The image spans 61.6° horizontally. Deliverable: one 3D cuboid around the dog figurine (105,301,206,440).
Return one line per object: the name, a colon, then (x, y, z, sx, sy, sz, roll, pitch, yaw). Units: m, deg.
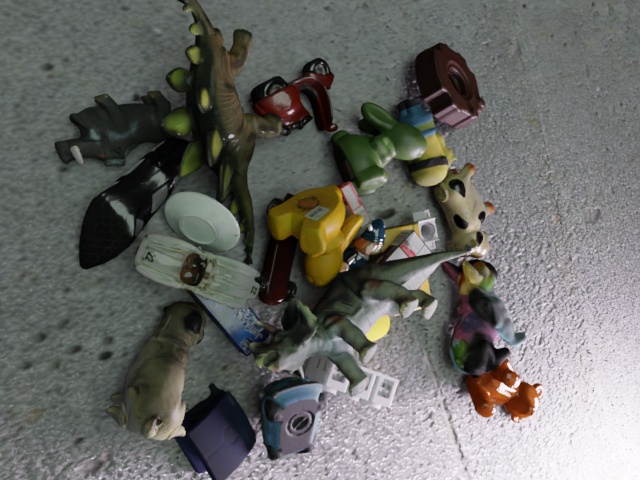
dog figurine: (-0.233, 0.191, 0.828, 0.121, 0.172, 0.190, 27, 84, -33)

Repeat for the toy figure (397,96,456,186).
toy figure: (0.203, -0.197, 1.094, 0.089, 0.082, 0.180, -28, 102, -23)

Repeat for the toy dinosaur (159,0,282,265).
toy dinosaur: (-0.156, -0.171, 0.871, 0.198, 0.105, 0.470, -54, 137, -44)

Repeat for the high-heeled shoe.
high-heeled shoe: (-0.298, -0.064, 0.877, 0.086, 0.145, 0.248, 41, 101, -9)

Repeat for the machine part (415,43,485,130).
machine part: (0.269, -0.318, 1.108, 0.179, 0.056, 0.179, 20, 58, -37)

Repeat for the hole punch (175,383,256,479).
hole punch: (-0.170, 0.326, 0.896, 0.116, 0.092, 0.142, -33, 99, -26)

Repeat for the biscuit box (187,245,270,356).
biscuit box: (-0.171, 0.104, 0.915, 0.059, 0.063, 0.202, -43, 105, -19)

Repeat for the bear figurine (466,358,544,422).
bear figurine: (0.409, 0.336, 1.152, 0.196, 0.132, 0.120, 37, 99, -16)

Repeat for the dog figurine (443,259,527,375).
dog figurine: (0.317, 0.146, 1.125, 0.191, 0.108, 0.219, -34, 98, -20)

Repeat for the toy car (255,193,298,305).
toy car: (-0.072, 0.017, 0.971, 0.089, 0.053, 0.202, 17, 80, -40)

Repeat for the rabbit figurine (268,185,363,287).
rabbit figurine: (-0.002, -0.003, 0.945, 0.162, 0.122, 0.173, -47, 137, -42)

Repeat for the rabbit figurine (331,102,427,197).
rabbit figurine: (0.116, -0.177, 1.035, 0.170, 0.121, 0.159, -22, 76, -10)

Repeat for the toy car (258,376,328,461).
toy car: (-0.057, 0.298, 0.939, 0.109, 0.103, 0.161, -5, 116, -25)

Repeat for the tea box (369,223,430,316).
tea box: (0.154, 0.057, 1.068, 0.098, 0.068, 0.169, -13, 95, -25)

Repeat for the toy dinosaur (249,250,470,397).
toy dinosaur: (0.062, 0.113, 0.914, 0.405, 0.192, 0.131, -39, 146, -25)

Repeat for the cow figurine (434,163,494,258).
cow figurine: (0.303, -0.047, 1.135, 0.127, 0.085, 0.194, -36, 106, -28)

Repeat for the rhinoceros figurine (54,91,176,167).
rhinoceros figurine: (-0.322, -0.174, 0.853, 0.190, 0.073, 0.112, -22, 108, -26)

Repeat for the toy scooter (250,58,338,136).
toy scooter: (-0.033, -0.245, 0.989, 0.184, 0.075, 0.135, -32, 103, -28)

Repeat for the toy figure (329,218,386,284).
toy figure: (0.074, 0.027, 1.005, 0.058, 0.064, 0.154, 37, 107, -12)

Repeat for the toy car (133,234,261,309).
toy car: (-0.188, 0.050, 0.843, 0.201, 0.056, 0.073, 22, 81, -20)
